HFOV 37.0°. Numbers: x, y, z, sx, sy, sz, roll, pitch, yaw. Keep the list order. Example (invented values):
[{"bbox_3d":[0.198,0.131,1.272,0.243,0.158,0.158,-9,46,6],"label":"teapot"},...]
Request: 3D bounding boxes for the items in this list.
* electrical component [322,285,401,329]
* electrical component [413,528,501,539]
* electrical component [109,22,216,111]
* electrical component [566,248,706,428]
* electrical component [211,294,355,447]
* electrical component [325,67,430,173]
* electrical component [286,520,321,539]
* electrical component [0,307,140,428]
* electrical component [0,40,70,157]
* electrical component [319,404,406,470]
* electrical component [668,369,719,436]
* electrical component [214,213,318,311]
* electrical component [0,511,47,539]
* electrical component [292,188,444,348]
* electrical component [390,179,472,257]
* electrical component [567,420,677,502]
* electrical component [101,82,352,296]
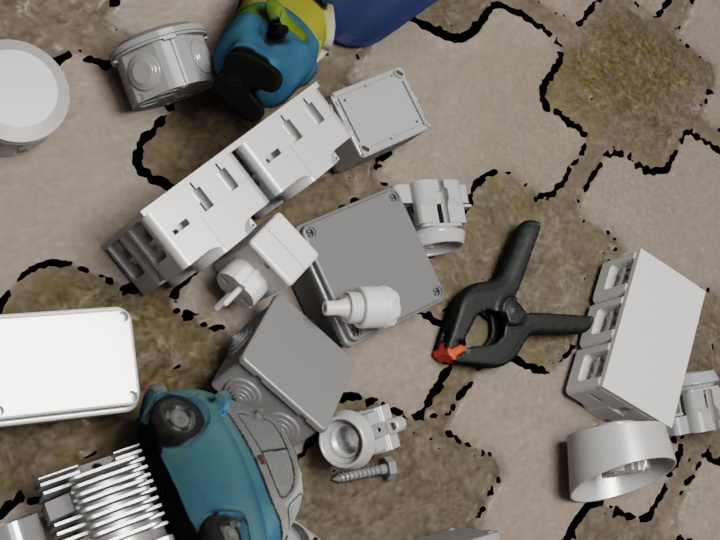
[{"bbox_3d":[0.000,0.030,0.857,0.061,0.035,0.035,0,77,-26],"label":"electrical component"},{"bbox_3d":[0.059,0.251,0.875,0.113,0.078,0.057,-8,84,-30],"label":"electrical component"},{"bbox_3d":[-0.156,-0.164,0.863,0.080,0.080,0.051,-21,93,-31],"label":"electrical component"},{"bbox_3d":[0.266,0.070,1.043,0.089,0.062,0.150,31,65,-19],"label":"electrical component"},{"bbox_3d":[-0.061,0.082,0.852,0.100,0.048,0.099,43,35,-13],"label":"electrical component"},{"bbox_3d":[0.011,-0.134,0.956,0.096,0.061,0.061,-27,91,-31],"label":"electrical component"},{"bbox_3d":[-0.072,0.230,0.828,0.077,0.044,0.079,34,64,-17],"label":"electrical component"},{"bbox_3d":[-0.222,0.071,0.779,0.113,0.057,0.078,-3,79,-29],"label":"electrical component"},{"bbox_3d":[-0.264,-0.128,0.811,0.080,0.051,0.080,7,74,-27],"label":"electrical component"},{"bbox_3d":[-0.003,0.136,0.876,0.055,0.066,0.048,-4,77,-63],"label":"electrical component"},{"bbox_3d":[0.329,0.130,1.065,0.078,0.058,0.057,-5,83,-29],"label":"electrical component"},{"bbox_3d":[-0.088,0.005,0.854,0.047,0.083,0.075,47,61,-10],"label":"electrical component"},{"bbox_3d":[-0.232,0.214,0.745,0.043,0.043,0.081,-16,85,-31],"label":"electrical component"},{"bbox_3d":[0.000,0.000,0.919,0.109,0.056,0.108,-25,90,-31],"label":"electrical component"},{"bbox_3d":[0.063,-0.046,0.965,0.078,0.058,0.057,-2,76,-29],"label":"electrical component"},{"bbox_3d":[0.237,0.173,0.983,0.099,0.099,0.064,4,69,-28],"label":"electrical component"},{"bbox_3d":[-0.101,-0.060,0.851,0.186,0.105,0.060,-42,99,-30],"label":"electrical component"}]
